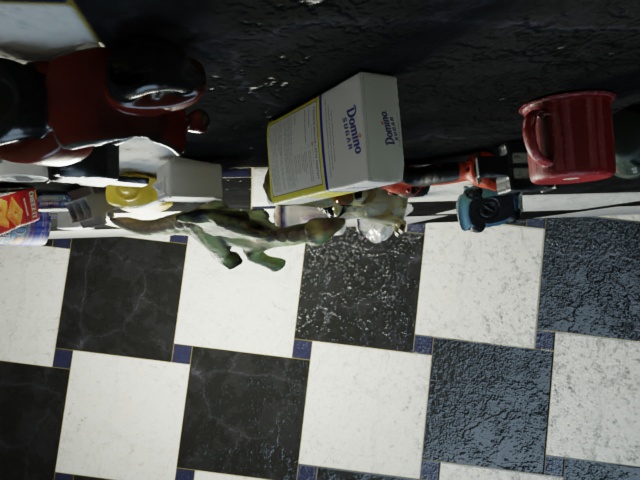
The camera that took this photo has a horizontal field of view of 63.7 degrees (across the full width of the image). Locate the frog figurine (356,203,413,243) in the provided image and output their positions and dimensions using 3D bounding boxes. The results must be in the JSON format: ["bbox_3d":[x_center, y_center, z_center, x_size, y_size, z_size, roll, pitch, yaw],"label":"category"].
[{"bbox_3d":[0.188,-0.062,1.423,0.158,0.121,0.140,-13,-154,24],"label":"frog figurine"}]

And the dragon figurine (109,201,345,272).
[{"bbox_3d":[-0.166,-0.026,0.835,0.410,0.123,0.240,4,169,-4],"label":"dragon figurine"}]

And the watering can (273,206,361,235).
[{"bbox_3d":[0.004,-0.064,1.265,0.224,0.104,0.348,-2,-176,4],"label":"watering can"}]
